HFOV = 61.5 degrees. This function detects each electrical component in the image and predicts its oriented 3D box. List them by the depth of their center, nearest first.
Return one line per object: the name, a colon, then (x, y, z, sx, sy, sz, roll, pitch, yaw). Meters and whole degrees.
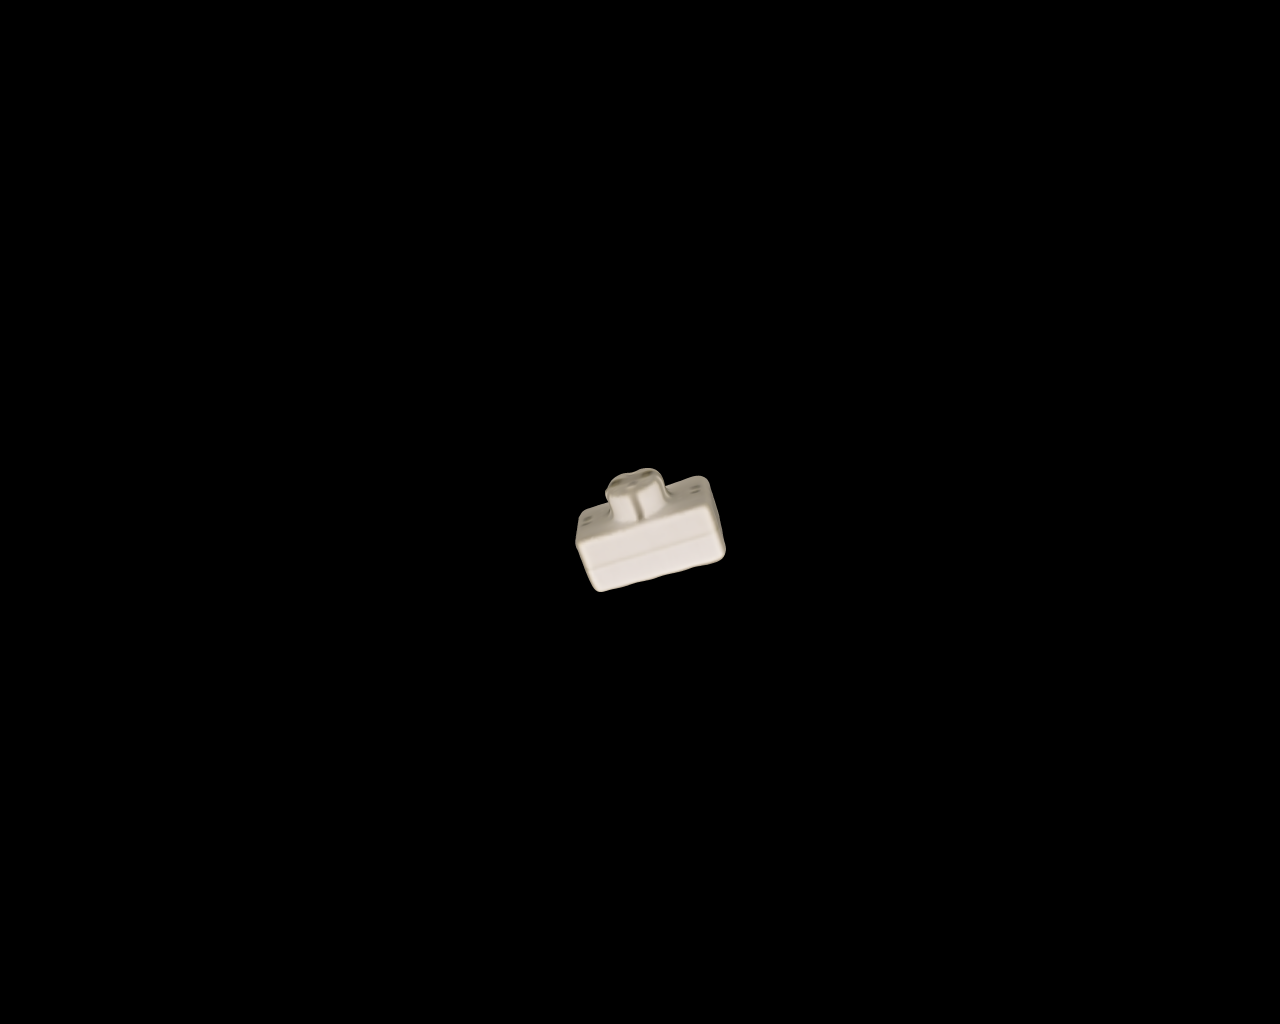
electrical component: (0.001, -0.003, 0.650, 0.083, 0.075, 0.047, -17, 22, 7)
